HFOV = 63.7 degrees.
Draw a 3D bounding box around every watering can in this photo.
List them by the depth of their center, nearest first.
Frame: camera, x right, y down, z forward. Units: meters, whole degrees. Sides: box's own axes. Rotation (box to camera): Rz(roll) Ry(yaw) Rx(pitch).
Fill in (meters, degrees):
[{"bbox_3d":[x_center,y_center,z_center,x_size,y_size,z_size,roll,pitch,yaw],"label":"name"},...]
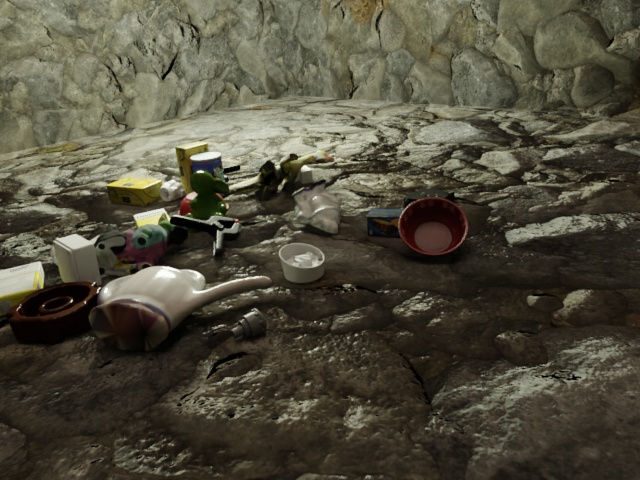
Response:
[{"bbox_3d":[-0.284,0.117,0.997,0.347,0.102,0.228,-1,24,12],"label":"watering can"}]

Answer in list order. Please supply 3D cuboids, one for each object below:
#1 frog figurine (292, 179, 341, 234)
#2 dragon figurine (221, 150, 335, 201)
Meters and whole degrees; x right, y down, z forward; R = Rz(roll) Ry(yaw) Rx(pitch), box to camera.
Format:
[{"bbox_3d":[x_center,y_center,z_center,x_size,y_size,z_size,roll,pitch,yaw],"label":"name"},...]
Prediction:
[{"bbox_3d":[0.004,-0.072,1.422,0.138,0.120,0.162,-13,58,-40],"label":"frog figurine"},{"bbox_3d":[-0.152,-0.228,1.773,0.409,0.121,0.246,-15,14,11],"label":"dragon figurine"}]
